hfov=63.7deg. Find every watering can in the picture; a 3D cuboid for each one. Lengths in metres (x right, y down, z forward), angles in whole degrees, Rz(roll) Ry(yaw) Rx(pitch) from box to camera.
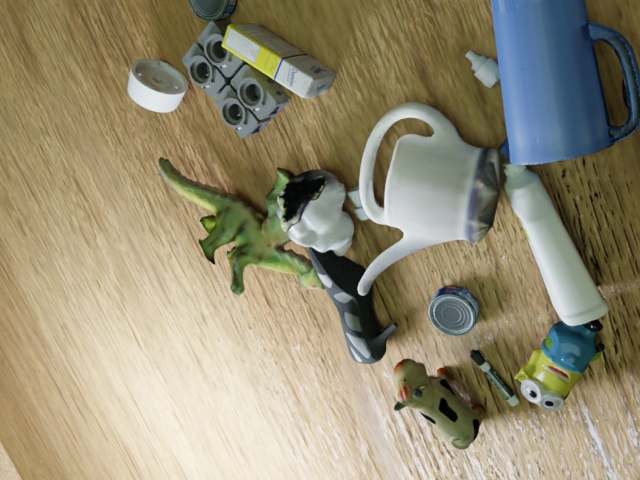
[{"bbox_3d":[0.168,-0.046,0.841,0.225,0.105,0.342,13,112,22],"label":"watering can"}]

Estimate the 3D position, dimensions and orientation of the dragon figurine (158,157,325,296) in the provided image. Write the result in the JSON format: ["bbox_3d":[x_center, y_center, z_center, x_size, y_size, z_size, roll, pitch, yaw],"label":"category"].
[{"bbox_3d":[-0.132,-0.050,1.022,0.241,0.123,0.409,-34,94,16],"label":"dragon figurine"}]

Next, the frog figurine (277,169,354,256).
[{"bbox_3d":[0.003,-0.047,0.937,0.124,0.157,0.138,24,83,44],"label":"frog figurine"}]
